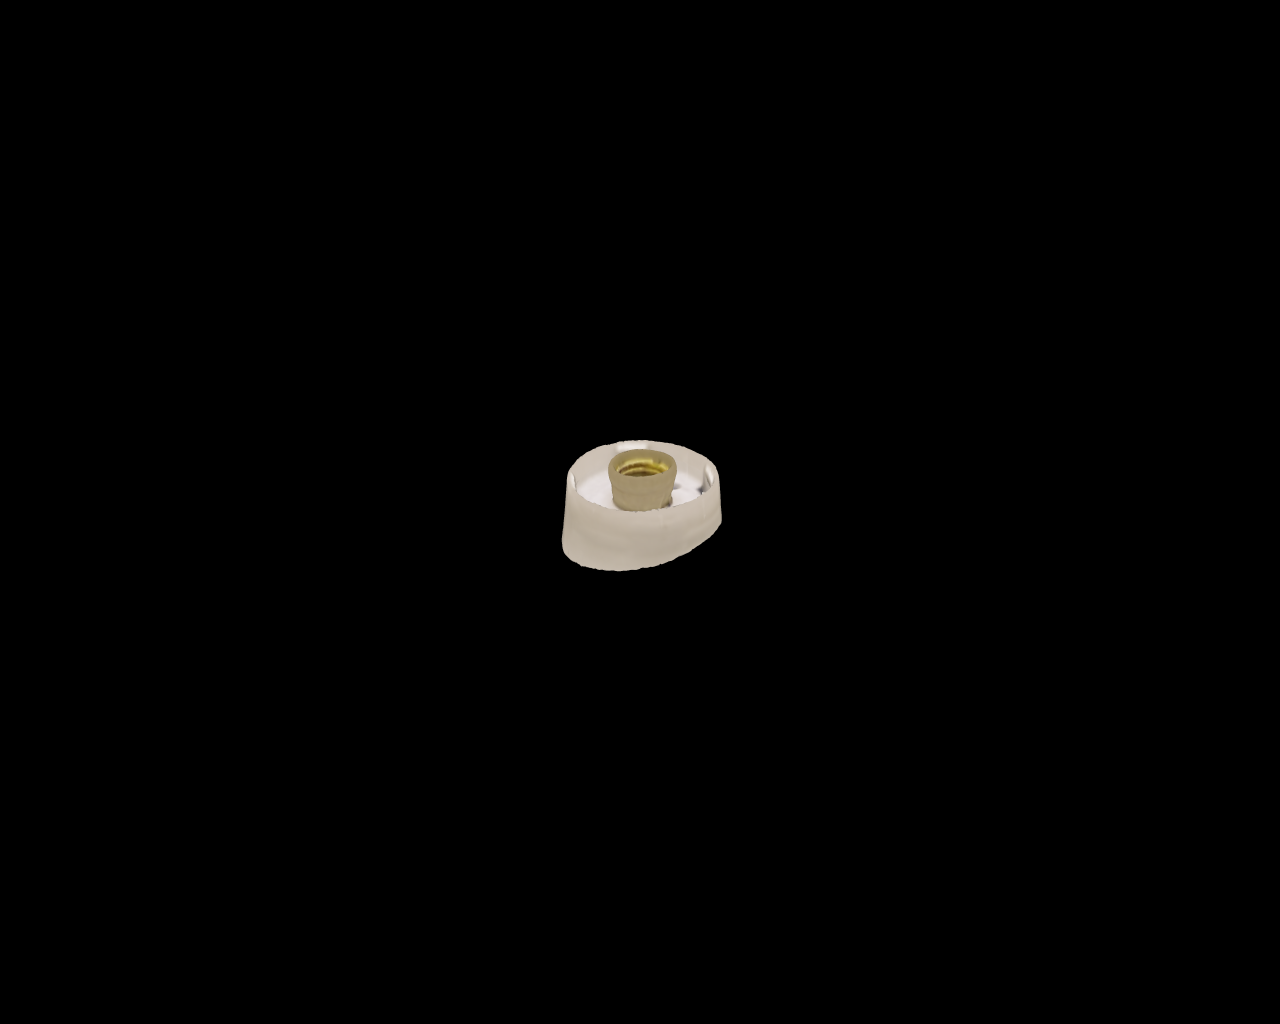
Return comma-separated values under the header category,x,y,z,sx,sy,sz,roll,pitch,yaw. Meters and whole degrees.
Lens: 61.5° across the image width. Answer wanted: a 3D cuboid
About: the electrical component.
category,x,y,z,sx,sy,sz,roll,pitch,yaw
electrical component,0.001,-0.003,0.650,0.099,0.064,0.099,0,31,0
